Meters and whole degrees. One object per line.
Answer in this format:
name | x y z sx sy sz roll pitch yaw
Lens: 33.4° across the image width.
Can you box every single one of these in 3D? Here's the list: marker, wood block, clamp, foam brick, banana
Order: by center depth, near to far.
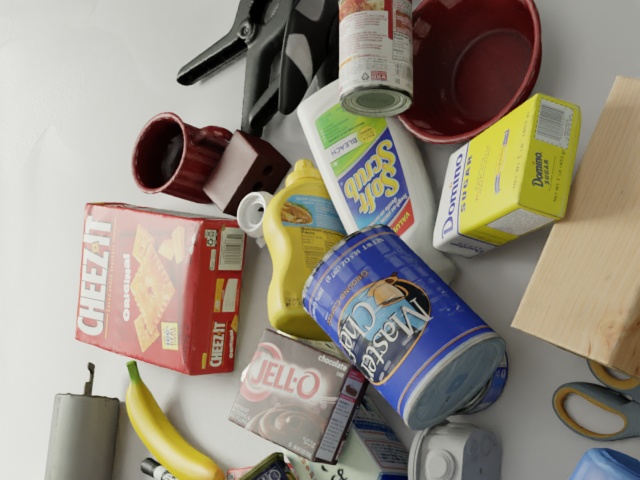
wood block | 0.239 -0.006 0.802 0.091 0.090 0.206 22 88 43
clamp | 0.000 -0.182 1.114 0.120 0.039 0.171 22 92 27
banana | -0.161 0.212 1.134 0.198 0.037 0.070 40 146 38
marker | -0.152 0.259 1.138 0.121 0.020 0.020 16 89 43
foam brick | -0.079 -0.068 1.142 0.051 0.052 0.078 46 110 40
clamp | -0.079 -0.228 1.197 0.165 0.036 0.210 34 102 40

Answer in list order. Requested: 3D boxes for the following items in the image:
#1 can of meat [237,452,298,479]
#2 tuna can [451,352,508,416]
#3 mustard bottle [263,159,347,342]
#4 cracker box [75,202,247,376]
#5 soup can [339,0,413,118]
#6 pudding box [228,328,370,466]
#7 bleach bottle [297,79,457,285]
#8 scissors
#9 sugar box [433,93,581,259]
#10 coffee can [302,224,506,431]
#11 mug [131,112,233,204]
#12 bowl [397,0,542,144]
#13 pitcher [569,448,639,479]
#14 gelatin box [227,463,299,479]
can of meat | -0.035 0.242 0.962 0.057 0.102 0.084 -37 79 -5
tuna can | 0.118 0.108 0.920 0.086 0.033 0.086 -6 80 35
mustard bottle | -0.007 0.002 1.024 0.058 0.096 0.191 126 146 -48
cracker box | -0.180 0.048 1.171 0.214 0.071 0.164 9 94 43
soup can | 0.051 -0.170 0.968 0.069 0.068 0.102 -13 70 39
pudding box | -0.019 0.137 0.935 0.114 0.039 0.090 17 83 40
bleach bottle | 0.067 -0.037 0.992 0.103 0.068 0.251 -28 65 11
scissors | 0.268 0.127 0.800 0.202 0.016 0.096 10 85 43
sugar box | 0.147 -0.047 0.871 0.176 0.048 0.093 147 138 -69
coffee can | 0.067 0.070 0.873 0.140 0.102 0.103 47 110 29
mug | -0.142 -0.092 1.185 0.117 0.081 0.093 -32 59 32
bowl | 0.142 -0.158 0.966 0.162 0.055 0.162 -14 69 40
pitcher | 0.177 0.272 0.760 0.145 0.149 0.243 30 96 48
gelatin box | -0.056 0.265 1.043 0.073 0.030 0.089 -17 68 38
